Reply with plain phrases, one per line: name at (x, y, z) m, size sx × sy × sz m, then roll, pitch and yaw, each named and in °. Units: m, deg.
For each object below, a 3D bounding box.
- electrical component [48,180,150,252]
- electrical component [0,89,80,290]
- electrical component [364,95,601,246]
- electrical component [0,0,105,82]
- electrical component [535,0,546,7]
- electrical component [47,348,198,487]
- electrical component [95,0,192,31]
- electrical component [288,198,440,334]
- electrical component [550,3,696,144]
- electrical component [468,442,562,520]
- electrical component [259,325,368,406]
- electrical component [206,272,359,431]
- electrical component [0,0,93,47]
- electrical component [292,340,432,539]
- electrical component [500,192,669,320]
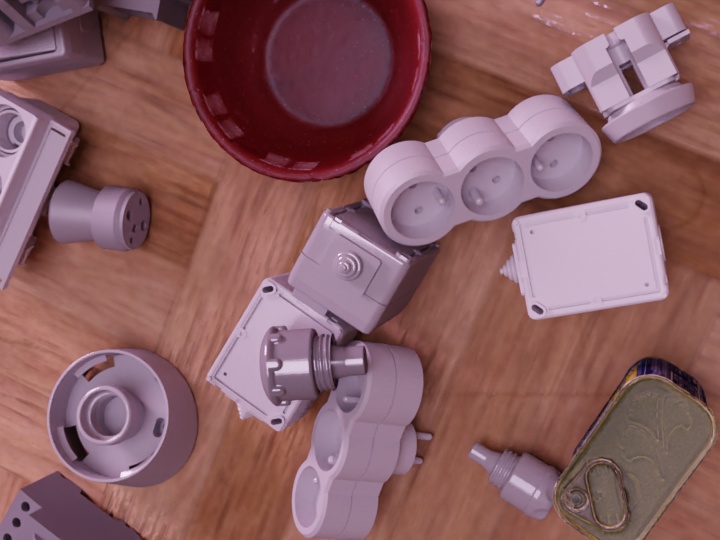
electrical component at (-0.179, -0.037, 0.741) m, size 0.055 × 0.045 × 0.045 m, roll 8°, pitch 97°, yaw 15°
electrical component at (-0.248, -0.060, 0.749) m, size 0.079 × 0.063 × 0.121 m, roll 30°, pitch 102°, yaw 11°
electrical component at (0.069, -0.069, 0.657) m, size 0.138 × 0.073 × 0.052 m, roll -19°, pitch 127°, yaw -3°
electrical component at (-0.234, -0.167, 0.737) m, size 0.096 × 0.061 × 0.061 m, roll -7°, pitch 93°, yaw 16°
electrical component at (0.121, -0.194, 0.640) m, size 0.083 × 0.047 × 0.075 m, roll 38°, pitch 104°, yaw 10°
electrical component at (-0.166, 0.103, 0.753) m, size 0.099 × 0.064 × 0.099 m, roll -2°, pitch 81°, yaw 12°
electrical component at (-0.141, -0.198, 0.718) m, size 0.081 × 0.042 × 0.063 m, roll 12°, pitch 95°, yaw 14°
electrical component at (0.000, 0.000, 0.667) m, size 0.062 × 0.096 × 0.061 m, roll 33°, pitch 106°, yaw 11°
electrical component at (0.161, -0.111, 0.632) m, size 0.078 × 0.058 × 0.057 m, roll -27°, pitch 85°, yaw 16°
electrical component at (0.098, 0.130, 0.684) m, size 0.061 × 0.035 × 0.035 m, roll 31°, pitch 102°, yaw 14°
electrical component at (-0.027, 0.056, 0.643) m, size 0.062 × 0.048 × 0.048 m, roll -4°, pitch 94°, yaw 7°
electrical component at (-0.050, 0.057, 0.705) m, size 0.062 × 0.061 × 0.096 m, roll 34°, pitch 103°, yaw 10°
electrical component at (-0.234, -0.238, 0.689) m, size 0.105 × 0.060 × 0.186 m, roll -16°, pitch 63°, yaw 17°
electrical component at (0.012, 0.113, 0.697) m, size 0.074 × 0.052 × 0.138 m, roll 10°, pitch 111°, yaw -27°
electrical component at (0.133, -0.008, 0.646) m, size 0.096 × 0.061 × 0.061 m, roll -10°, pitch 92°, yaw 17°
